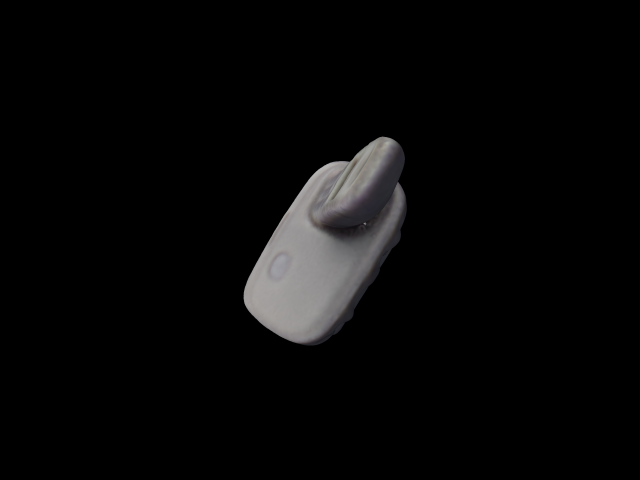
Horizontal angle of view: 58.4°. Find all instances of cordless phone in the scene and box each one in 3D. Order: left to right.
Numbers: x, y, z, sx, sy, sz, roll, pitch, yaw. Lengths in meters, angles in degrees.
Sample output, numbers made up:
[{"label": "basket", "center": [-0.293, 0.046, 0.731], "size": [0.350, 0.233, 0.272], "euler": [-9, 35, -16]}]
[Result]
[{"label": "cordless phone", "center": [0.004, 0.001, 0.400], "size": [0.094, 0.185, 0.148], "euler": [28, 83, 4]}]
